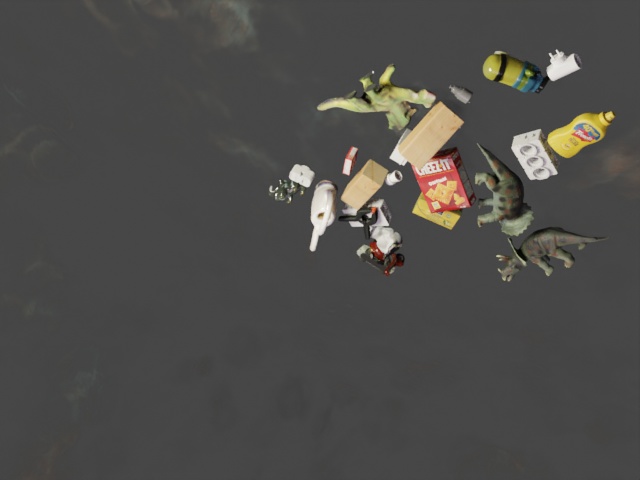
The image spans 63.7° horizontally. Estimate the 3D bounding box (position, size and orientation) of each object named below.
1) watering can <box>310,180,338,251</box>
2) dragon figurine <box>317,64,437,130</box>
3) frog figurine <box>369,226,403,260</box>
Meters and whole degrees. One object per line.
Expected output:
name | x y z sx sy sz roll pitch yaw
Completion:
watering can | 0.007 -0.112 2.215 0.104 0.229 0.340 12 147 -8
dragon figurine | 0.206 -0.446 1.740 0.408 0.125 0.239 -10 139 45
frog figurine | 0.284 -0.015 2.279 0.162 0.123 0.134 57 163 22
